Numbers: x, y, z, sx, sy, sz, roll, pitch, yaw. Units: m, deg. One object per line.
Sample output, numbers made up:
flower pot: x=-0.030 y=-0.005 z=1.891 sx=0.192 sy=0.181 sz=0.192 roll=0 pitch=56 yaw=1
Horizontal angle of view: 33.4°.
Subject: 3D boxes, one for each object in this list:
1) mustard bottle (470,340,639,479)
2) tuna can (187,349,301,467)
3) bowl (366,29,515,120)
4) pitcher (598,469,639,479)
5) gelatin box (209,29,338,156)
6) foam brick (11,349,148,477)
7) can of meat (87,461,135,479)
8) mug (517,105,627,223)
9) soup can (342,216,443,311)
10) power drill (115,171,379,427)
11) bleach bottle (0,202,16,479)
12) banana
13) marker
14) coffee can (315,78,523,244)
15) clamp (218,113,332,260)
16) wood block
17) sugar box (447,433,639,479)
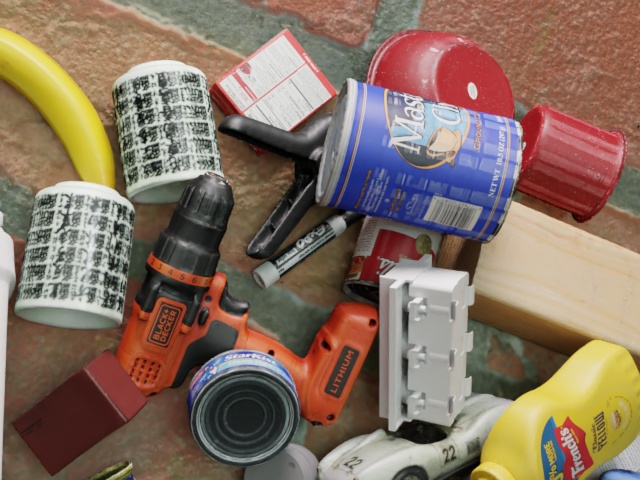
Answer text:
mustard bottle: x=0.184 y=0.163 z=0.855 sx=0.191 sy=0.058 sz=0.096 roll=-28 pitch=118 yaw=-33
tuna can: x=-0.058 y=0.129 z=0.812 sx=0.086 sy=0.034 sz=0.086 roll=-2 pitch=108 yaw=-8
bowl: x=0.121 y=-0.122 z=0.950 sx=0.161 sy=0.055 sz=0.162 roll=10 pitch=71 yaw=-31
pitcher: x=0.261 y=0.315 z=0.860 sx=0.144 sy=0.149 sz=0.243 roll=13 pitch=83 yaw=-21
gelatin box: x=-0.041 y=-0.128 z=0.927 sx=0.089 sy=0.030 sz=0.073 roll=-41 pitch=95 yaw=-21
foam brick: x=-0.178 y=0.128 z=0.795 sx=0.078 sy=0.051 sz=0.053 roll=-36 pitch=92 yaw=15
can of meat: x=-0.170 y=0.227 z=0.795 sx=0.102 sy=0.058 sz=0.084 roll=-26 pitch=91 yaw=-21
mug: x=0.222 y=-0.081 z=0.985 sx=0.081 sy=0.093 sz=0.117 roll=21 pitch=42 yaw=-9
soup can: x=0.067 y=0.006 z=0.917 sx=0.068 sy=0.069 sz=0.102 roll=25 pitch=72 yaw=-13
power drill: x=-0.052 y=0.057 z=0.843 sx=0.187 sy=0.057 sz=0.184 roll=21 pitch=100 yaw=-14
bleach bottle: x=-0.259 y=0.093 z=0.778 sx=0.068 sy=0.103 sz=0.251 roll=9 pitch=70 yaw=-25
banana: x=-0.232 y=-0.115 z=0.856 sx=0.197 sy=0.037 sz=0.069 roll=37 pitch=87 yaw=-8
marker: x=-0.006 y=0.001 z=0.918 sx=0.121 sy=0.020 sz=0.020 roll=-36 pitch=92 yaw=-22
coffee can: x=0.076 y=-0.062 z=0.846 sx=0.140 sy=0.103 sz=0.103 roll=13 pitch=75 yaw=-6
clamp: x=-0.012 y=-0.070 z=0.902 sx=0.171 sy=0.039 sz=0.120 roll=-32 pitch=118 yaw=-34
wood block: x=0.213 y=0.044 z=0.948 sx=0.206 sy=0.091 sz=0.090 roll=22 pitch=74 yaw=-15
sugar box: x=0.204 y=0.202 z=0.937 sx=0.176 sy=0.048 sz=0.093 roll=-29 pitch=90 yaw=-19
